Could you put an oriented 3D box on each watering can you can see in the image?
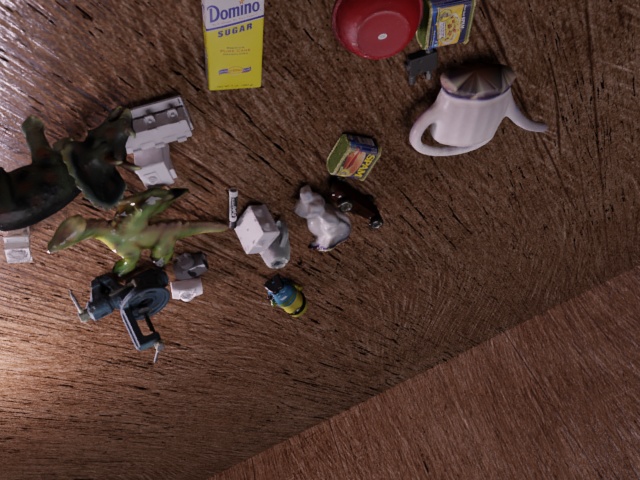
[{"bbox_3d":[0.360,-0.281,1.109,0.348,0.106,0.219,-13,-36,-10],"label":"watering can"}]

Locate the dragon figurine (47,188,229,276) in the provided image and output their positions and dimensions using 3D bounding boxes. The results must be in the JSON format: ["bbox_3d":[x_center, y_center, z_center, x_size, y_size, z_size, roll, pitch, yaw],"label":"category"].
[{"bbox_3d":[-0.331,-0.034,1.036,0.414,0.123,0.239,-17,-12,-36],"label":"dragon figurine"}]

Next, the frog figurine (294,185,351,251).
[{"bbox_3d":[0.004,-0.062,1.232,0.123,0.158,0.138,-17,13,-4],"label":"frog figurine"}]
